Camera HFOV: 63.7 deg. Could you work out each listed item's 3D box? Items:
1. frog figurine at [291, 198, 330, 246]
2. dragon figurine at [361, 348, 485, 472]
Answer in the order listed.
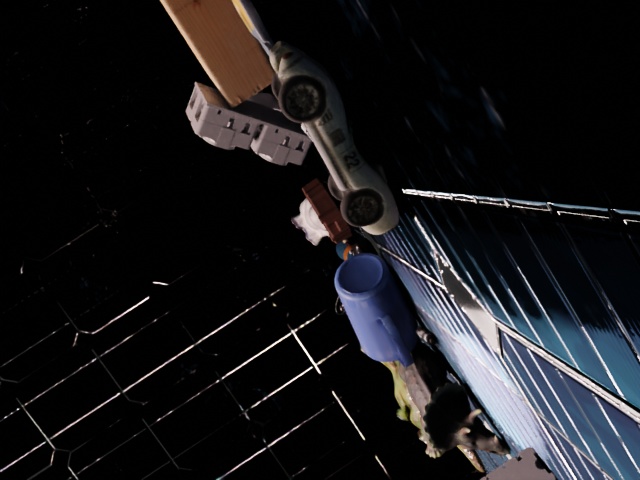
[{"bbox_3d":[0.004,-0.074,1.469,0.123,0.139,0.156,-12,-23,-33],"label":"frog figurine"},{"bbox_3d":[0.250,0.389,1.316,0.123,0.238,0.415,-38,37,-16],"label":"dragon figurine"}]
